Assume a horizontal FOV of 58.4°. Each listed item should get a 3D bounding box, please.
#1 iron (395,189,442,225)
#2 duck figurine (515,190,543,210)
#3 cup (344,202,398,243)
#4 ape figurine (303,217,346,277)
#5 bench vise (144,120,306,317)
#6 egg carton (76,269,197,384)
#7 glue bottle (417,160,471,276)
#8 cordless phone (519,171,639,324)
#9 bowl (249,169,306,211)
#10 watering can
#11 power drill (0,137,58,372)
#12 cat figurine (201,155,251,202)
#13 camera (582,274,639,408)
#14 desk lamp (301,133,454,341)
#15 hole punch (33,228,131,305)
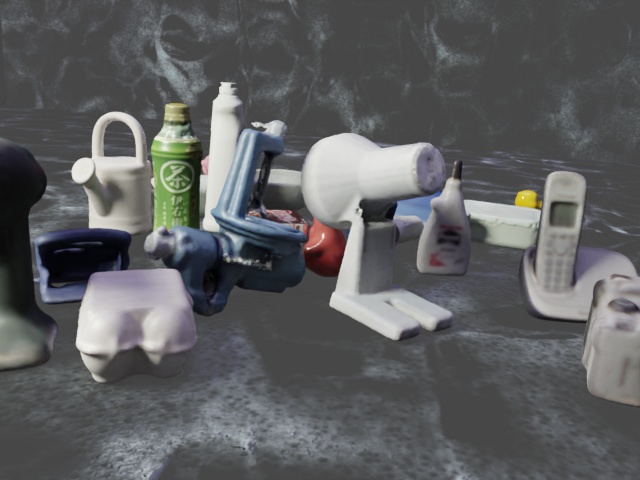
[{"bbox_3d":[0.163,-0.106,1.155,0.257,0.141,0.119,17,20,37],"label":"iron"},{"bbox_3d":[0.408,-0.058,1.154,0.105,0.086,0.077,1,16,-11],"label":"duck figurine"},{"bbox_3d":[0.071,-0.020,0.914,0.091,0.095,0.118,10,17,19],"label":"cup"},{"bbox_3d":[0.008,0.003,0.823,0.078,0.092,0.075,-10,21,-40],"label":"ape figurine"},{"bbox_3d":[-0.093,-0.028,0.670,0.121,0.220,0.208,13,18,28],"label":"bench vise"},{"bbox_3d":[-0.176,0.077,0.556,0.107,0.069,0.150,-2,17,-20],"label":"egg carton"},{"bbox_3d":[0.191,-0.033,0.849,0.078,0.173,0.037,2,16,-7],"label":"glue bottle"},{"bbox_3d":[0.333,0.010,0.718,0.147,0.185,0.094,3,16,-3],"label":"cordless phone"},{"bbox_3d":[-0.084,-0.096,1.172,0.167,0.075,0.167,4,16,-1],"label":"bowl"},{"bbox_3d":[-0.329,-0.109,0.934,0.101,0.194,0.172,3,16,-6],"label":"watering can"},{"bbox_3d":[-0.287,0.006,0.520,0.076,0.208,0.229,-2,17,-20],"label":"power drill"},{"bbox_3d":[-0.198,-0.144,1.228,0.128,0.118,0.067,-5,18,-28],"label":"cat figurine"},{"bbox_3d":[0.342,0.097,0.572,0.136,0.101,0.143,11,17,21],"label":"camera"},{"bbox_3d":[0.071,-0.018,0.692,0.118,0.213,0.202,-9,21,-38],"label":"desk lamp"},{"bbox_3d":[-0.285,0.020,0.686,0.109,0.091,0.100,-4,18,-26],"label":"hole punch"}]
